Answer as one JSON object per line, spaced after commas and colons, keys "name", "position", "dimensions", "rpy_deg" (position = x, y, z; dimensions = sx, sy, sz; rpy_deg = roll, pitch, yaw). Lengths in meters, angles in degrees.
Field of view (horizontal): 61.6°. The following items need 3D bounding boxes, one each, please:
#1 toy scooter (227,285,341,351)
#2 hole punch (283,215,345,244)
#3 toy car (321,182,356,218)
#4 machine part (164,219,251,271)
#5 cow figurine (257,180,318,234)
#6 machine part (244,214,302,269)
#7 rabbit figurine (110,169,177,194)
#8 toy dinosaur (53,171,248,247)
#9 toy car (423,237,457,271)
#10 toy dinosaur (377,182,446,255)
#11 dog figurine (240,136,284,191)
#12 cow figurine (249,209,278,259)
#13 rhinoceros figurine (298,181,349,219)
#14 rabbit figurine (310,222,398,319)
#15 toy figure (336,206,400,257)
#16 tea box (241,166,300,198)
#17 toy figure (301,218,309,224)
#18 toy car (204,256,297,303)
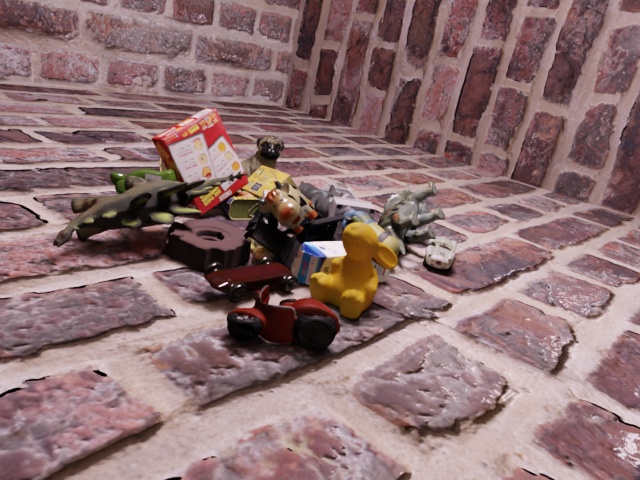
{"name": "toy scooter", "position": [-0.061, 0.122, 0.894], "dimensions": [0.184, 0.075, 0.135], "rpy_deg": [5, 19, -8]}
{"name": "hole punch", "position": [-0.003, -0.004, 1.280], "dimensions": [0.142, 0.092, 0.116], "rpy_deg": [-17, 4, -37]}
{"name": "toy car", "position": [0.048, -0.117, 1.581], "dimensions": [0.162, 0.102, 0.109], "rpy_deg": [4, 22, -17]}
{"name": "machine part", "position": [-0.234, 0.007, 1.135], "dimensions": [0.179, 0.056, 0.179], "rpy_deg": [12, 19, -4]}
{"name": "cow figurine", "position": [-0.073, -0.079, 1.176], "dimensions": [0.127, 0.085, 0.195], "rpy_deg": [41, 9, -16]}
{"name": "machine part", "position": [-0.095, 0.007, 1.131], "dimensions": [0.139, 0.084, 0.039], "rpy_deg": [38, -25, -17]}
{"name": "rabbit figurine", "position": [-0.429, -0.110, 1.309], "dimensions": [0.159, 0.121, 0.170], "rpy_deg": [1, 3, -11]}
{"name": "toy dinosaur", "position": [-0.345, -0.080, 1.136], "dimensions": [0.199, 0.104, 0.471], "rpy_deg": [2, 23, 31]}
{"name": "toy car", "position": [0.315, 0.029, 1.402], "dimensions": [0.074, 0.056, 0.202], "rpy_deg": [16, 20, 12]}
{"name": "toy dinosaur", "position": [0.221, -0.045, 1.463], "dimensions": [0.192, 0.131, 0.405], "rpy_deg": [-23, 9, 38]}
{"name": "dog figurine", "position": [-0.203, -0.233, 1.622], "dimensions": [0.172, 0.190, 0.121], "rpy_deg": [12, 19, 3]}
{"name": "cow figurine", "position": [-0.122, -0.017, 1.209], "dimensions": [0.068, 0.098, 0.167], "rpy_deg": [13, 18, -17]}
{"name": "rhinoceros figurine", "position": [0.007, -0.104, 1.479], "dimensions": [0.191, 0.073, 0.112], "rpy_deg": [24, 55, 36]}
{"name": "rabbit figurine", "position": [0.078, 0.047, 1.038], "dimensions": [0.162, 0.173, 0.122], "rpy_deg": [-12, 26, -41]}
{"name": "toy figure", "position": [0.114, -0.012, 1.291], "dimensions": [0.082, 0.089, 0.180], "rpy_deg": [-9, 53, -43]}
{"name": "tea box", "position": [-0.140, -0.141, 1.489], "dimensions": [0.098, 0.068, 0.170], "rpy_deg": [-46, 35, -14]}
{"name": "toy figure", "position": [-0.060, -0.063, 1.427], "dimensions": [0.057, 0.064, 0.155], "rpy_deg": [49, 1, -24]}
{"name": "toy car", "position": [-0.130, 0.075, 1.010], "dimensions": [0.089, 0.053, 0.202], "rpy_deg": [37, 25, 29]}
